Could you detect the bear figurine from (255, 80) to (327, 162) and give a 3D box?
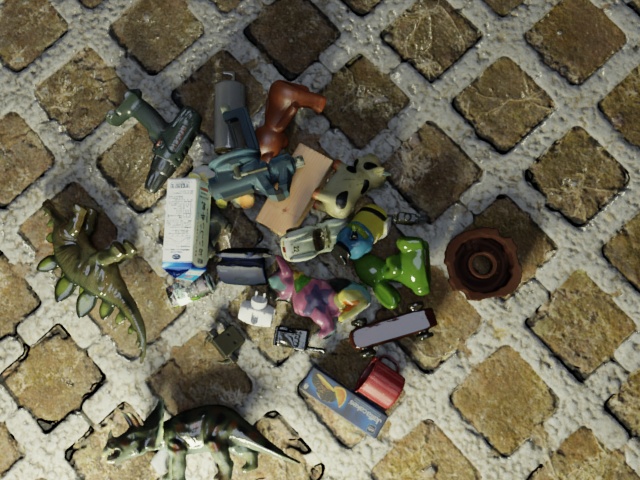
[{"bbox_3d":[-0.087,-0.274,1.284,0.132,0.120,0.195,3,114,-38],"label":"bear figurine"}]

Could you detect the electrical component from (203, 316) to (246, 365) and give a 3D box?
[{"bbox_3d":[-0.222,0.239,1.249,0.102,0.045,0.078,44,58,4],"label":"electrical component"}]

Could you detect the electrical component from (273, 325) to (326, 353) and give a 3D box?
[{"bbox_3d":[-0.044,0.226,1.226,0.119,0.075,0.047,7,84,7],"label":"electrical component"}]

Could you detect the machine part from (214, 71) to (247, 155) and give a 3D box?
[{"bbox_3d":[-0.217,-0.292,1.298,0.079,0.079,0.243,-1,81,2],"label":"machine part"}]

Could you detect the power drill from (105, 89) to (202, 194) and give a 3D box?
[{"bbox_3d":[-0.413,-0.253,1.300,0.207,0.086,0.232,36,84,10],"label":"power drill"}]

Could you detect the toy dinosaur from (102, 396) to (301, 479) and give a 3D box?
[{"bbox_3d":[-0.256,0.433,1.193,0.405,0.131,0.192,-8,83,-5],"label":"toy dinosaur"}]

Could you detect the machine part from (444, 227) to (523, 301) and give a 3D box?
[{"bbox_3d":[0.373,0.057,1.241,0.179,0.056,0.179,0,82,3],"label":"machine part"}]

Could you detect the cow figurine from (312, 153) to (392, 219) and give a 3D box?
[{"bbox_3d":[0.081,-0.129,1.245,0.127,0.085,0.195,30,62,12],"label":"cow figurine"}]

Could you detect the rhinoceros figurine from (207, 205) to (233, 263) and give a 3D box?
[{"bbox_3d":[-0.287,0.006,1.264,0.112,0.073,0.190,31,85,4],"label":"rhinoceros figurine"}]

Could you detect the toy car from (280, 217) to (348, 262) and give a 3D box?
[{"bbox_3d":[-0.003,-0.004,1.220,0.202,0.056,0.073,-17,103,-37],"label":"toy car"}]

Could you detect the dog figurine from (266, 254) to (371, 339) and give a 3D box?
[{"bbox_3d":[-0.013,0.108,1.224,0.191,0.108,0.219,-38,81,1],"label":"dog figurine"}]

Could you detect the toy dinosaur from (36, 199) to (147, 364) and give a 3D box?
[{"bbox_3d":[-0.525,0.073,1.255,0.472,0.105,0.198,43,94,16],"label":"toy dinosaur"}]

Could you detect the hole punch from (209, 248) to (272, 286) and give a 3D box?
[{"bbox_3d":[-0.176,0.063,1.236,0.142,0.116,0.092,4,91,3],"label":"hole punch"}]

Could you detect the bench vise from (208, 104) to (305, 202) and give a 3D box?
[{"bbox_3d":[-0.155,-0.194,1.184,0.224,0.129,0.240,-20,82,10],"label":"bench vise"}]

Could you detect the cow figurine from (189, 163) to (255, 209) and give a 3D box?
[{"bbox_3d":[-0.225,-0.128,1.279,0.167,0.098,0.068,20,128,3],"label":"cow figurine"}]

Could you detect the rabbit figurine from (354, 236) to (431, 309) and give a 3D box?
[{"bbox_3d":[0.166,0.074,1.235,0.170,0.121,0.159,-6,89,20],"label":"rabbit figurine"}]

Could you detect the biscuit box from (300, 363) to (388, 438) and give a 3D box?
[{"bbox_3d":[0.054,0.361,1.211,0.203,0.059,0.063,33,85,6],"label":"biscuit box"}]

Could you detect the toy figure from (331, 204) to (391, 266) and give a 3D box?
[{"bbox_3d":[0.093,-0.017,1.215,0.180,0.082,0.089,-36,97,-37],"label":"toy figure"}]

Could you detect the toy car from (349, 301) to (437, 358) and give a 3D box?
[{"bbox_3d":[0.166,0.204,1.231,0.202,0.053,0.089,-18,72,4],"label":"toy car"}]

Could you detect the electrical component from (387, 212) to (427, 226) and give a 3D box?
[{"bbox_3d":[0.201,-0.050,1.256,0.094,0.063,0.021,8,84,4],"label":"electrical component"}]
